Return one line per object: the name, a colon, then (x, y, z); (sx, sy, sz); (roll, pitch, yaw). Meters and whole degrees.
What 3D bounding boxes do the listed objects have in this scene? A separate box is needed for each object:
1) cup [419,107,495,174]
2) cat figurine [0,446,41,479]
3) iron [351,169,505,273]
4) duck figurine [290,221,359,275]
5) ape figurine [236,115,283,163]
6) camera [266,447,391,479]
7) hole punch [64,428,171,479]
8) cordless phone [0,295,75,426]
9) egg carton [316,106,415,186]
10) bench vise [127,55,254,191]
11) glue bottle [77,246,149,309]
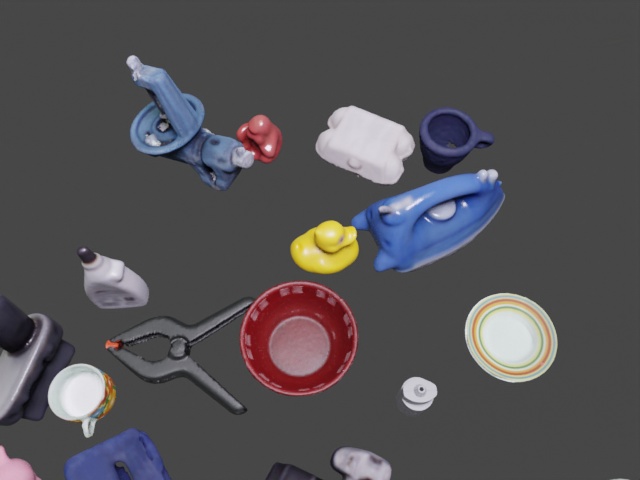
cup: (0.212, -0.149, 0.921); (0.117, 0.095, 0.091); (6, 65, 1)
cat figurine: (-0.369, 0.315, 0.672); (0.067, 0.118, 0.128); (10, 65, 3)
iron: (0.182, -0.053, 0.849); (0.258, 0.141, 0.118); (-23, 67, -12)
duck figurine: (0.008, 0.003, 0.848); (0.104, 0.086, 0.077); (-7, 65, -5)
ape figurine: (-0.096, -0.168, 0.922); (0.076, 0.092, 0.077); (-26, 68, -13)
camera: (0.001, 0.311, 0.694); (0.136, 0.101, 0.143); (23, 66, 9)
hole punch: (-0.242, 0.293, 0.701); (0.101, 0.091, 0.108); (-32, 69, -15)
cordless phone: (-0.397, 0.149, 0.712); (0.094, 0.185, 0.147); (11, 65, 4)
egg carton: (0.073, -0.152, 0.932); (0.150, 0.069, 0.107); (23, 66, 9)
bench vise: (-0.196, -0.180, 0.854); (0.207, 0.220, 0.121); (8, 65, 2)
glue bottle: (-0.287, 0.049, 0.769); (0.078, 0.173, 0.037); (-2, 65, -2)
